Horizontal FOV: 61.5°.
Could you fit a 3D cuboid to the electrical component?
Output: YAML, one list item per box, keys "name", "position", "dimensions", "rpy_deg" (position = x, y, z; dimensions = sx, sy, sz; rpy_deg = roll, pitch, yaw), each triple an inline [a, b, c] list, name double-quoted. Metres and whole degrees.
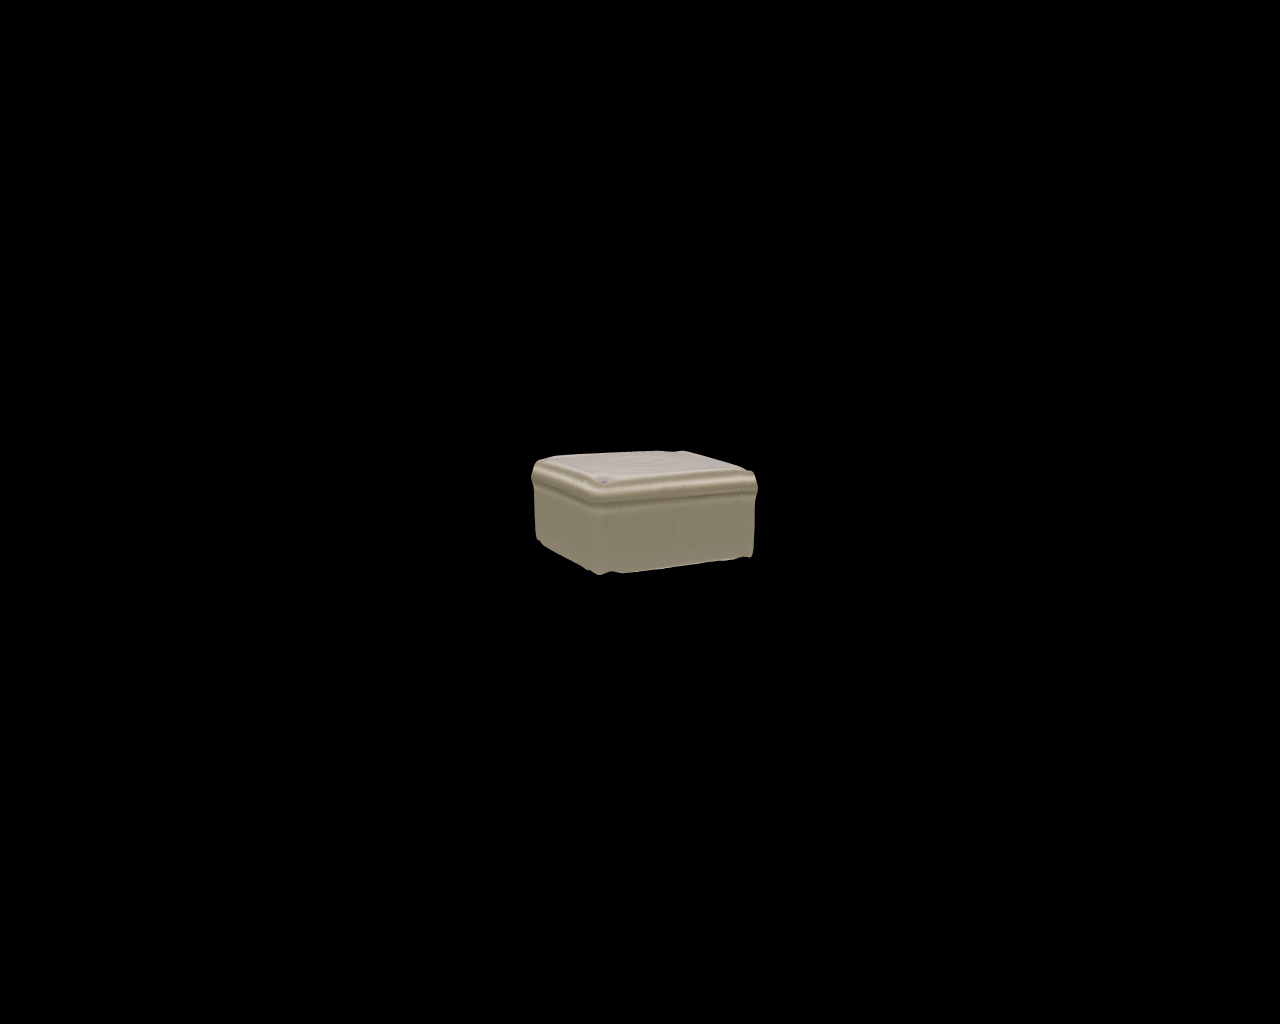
- name: "electrical component"
  position: [0.001, -0.003, 0.650]
  dimensions: [0.109, 0.056, 0.109]
  rpy_deg: [-5, 12, -24]
